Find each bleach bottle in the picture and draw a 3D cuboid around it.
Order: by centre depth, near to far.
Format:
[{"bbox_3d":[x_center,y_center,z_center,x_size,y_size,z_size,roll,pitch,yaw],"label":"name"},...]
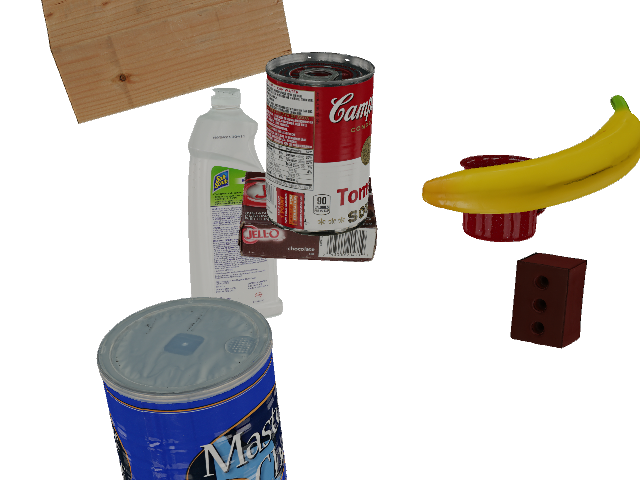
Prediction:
[{"bbox_3d":[-0.093,-0.039,1.157,0.102,0.251,0.068,-7,17,-28],"label":"bleach bottle"}]

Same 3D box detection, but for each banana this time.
[{"bbox_3d":[0.170,-0.053,0.778,0.197,0.037,0.070,-23,32,-23],"label":"banana"}]

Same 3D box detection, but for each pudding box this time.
[{"bbox_3d":[-0.011,-0.021,0.901,0.113,0.039,0.090,4,32,-4],"label":"pudding box"}]

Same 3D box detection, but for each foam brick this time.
[{"bbox_3d":[0.213,0.055,0.997,0.053,0.078,0.051,9,15,31],"label":"foam brick"}]

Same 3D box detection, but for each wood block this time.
[{"bbox_3d":[-0.139,-0.193,0.979,0.206,0.090,0.091,-16,-43,-5],"label":"wood block"}]

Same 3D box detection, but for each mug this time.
[{"bbox_3d":[0.211,-0.048,1.195,0.117,0.081,0.093,-9,19,-30],"label":"mug"}]

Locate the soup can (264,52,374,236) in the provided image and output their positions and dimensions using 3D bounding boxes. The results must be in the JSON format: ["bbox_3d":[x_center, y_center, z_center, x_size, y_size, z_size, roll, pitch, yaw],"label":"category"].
[{"bbox_3d":[-0.002,-0.062,0.680,0.068,0.102,0.068,1,24,-1],"label":"soup can"}]

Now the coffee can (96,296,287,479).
[{"bbox_3d":[-0.074,0.120,0.654,0.103,0.140,0.103,-4,28,2],"label":"coffee can"}]
